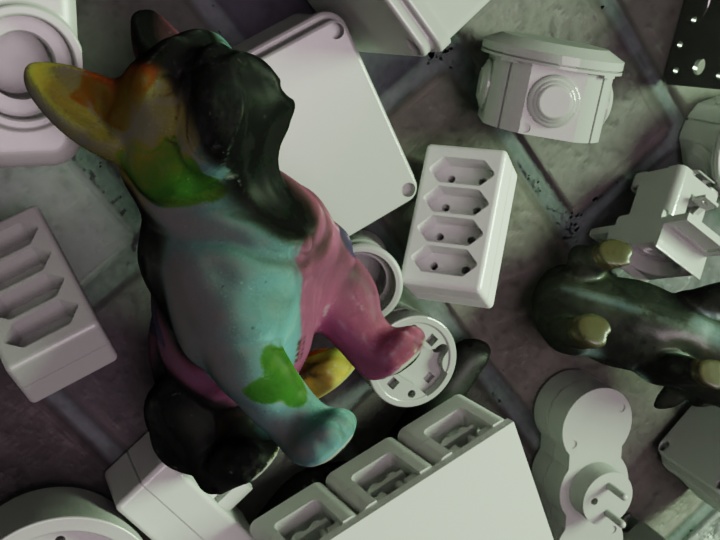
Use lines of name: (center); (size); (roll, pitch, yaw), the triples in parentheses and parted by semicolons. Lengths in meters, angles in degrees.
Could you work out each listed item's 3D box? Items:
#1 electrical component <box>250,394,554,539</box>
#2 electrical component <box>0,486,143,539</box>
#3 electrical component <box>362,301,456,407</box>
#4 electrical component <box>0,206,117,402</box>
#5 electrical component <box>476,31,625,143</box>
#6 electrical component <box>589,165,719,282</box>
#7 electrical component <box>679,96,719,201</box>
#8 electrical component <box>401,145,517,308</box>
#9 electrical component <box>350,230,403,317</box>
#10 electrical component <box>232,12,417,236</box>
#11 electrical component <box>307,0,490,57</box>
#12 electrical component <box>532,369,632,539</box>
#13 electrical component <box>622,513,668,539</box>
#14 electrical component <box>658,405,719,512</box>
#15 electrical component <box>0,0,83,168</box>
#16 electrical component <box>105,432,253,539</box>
electrical component: (0.024, 0.149, 0.613); (0.150, 0.062, 0.089); (-29, 114, -19)
electrical component: (-0.166, 0.171, 0.588); (0.108, 0.060, 0.108); (-6, 106, -20)
electrical component: (0.022, 0.047, 0.637); (0.055, 0.047, 0.055); (-6, 106, -20)
electrical component: (-0.160, 0.026, 0.549); (0.047, 0.083, 0.075); (-28, 151, -13)
electrical component: (0.106, -0.105, 0.612); (0.080, 0.080, 0.051); (3, 108, -22)
electrical component: (0.190, -0.029, 0.672); (0.042, 0.081, 0.063); (34, 68, -26)
electrical component: (0.250, -0.077, 0.692); (0.080, 0.051, 0.080); (-6, 106, -20)
electrical component: (0.062, -0.020, 0.629); (0.076, 0.047, 0.083); (44, 56, -66)
electrical component: (0.000, 0.000, 0.605); (0.044, 0.065, 0.044); (0, 104, -2)
electrical component: (-0.028, -0.074, 0.579); (0.078, 0.057, 0.113); (-31, 113, -11)
electrical component: (0.002, -0.165, 0.537); (0.056, 0.109, 0.108); (-44, 115, -8)
electrical component: (0.152, 0.141, 0.699); (0.052, 0.074, 0.138); (-6, 106, -20)
electrical component: (0.184, 0.235, 0.719); (0.109, 0.109, 0.056); (-41, 112, -7)
electrical component: (0.272, 0.113, 0.737); (0.113, 0.078, 0.057); (-48, 118, -4)
electrical component: (-0.164, -0.099, 0.516); (0.054, 0.059, 0.095); (-5, 106, -21)
electrical component: (-0.087, 0.124, 0.614); (0.076, 0.047, 0.083); (-43, 115, -6)
